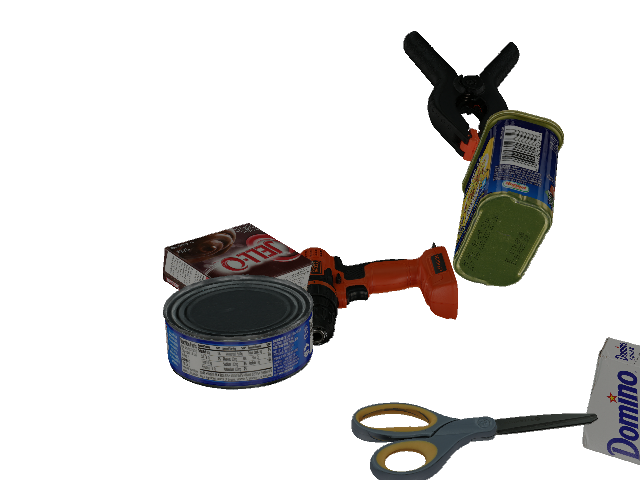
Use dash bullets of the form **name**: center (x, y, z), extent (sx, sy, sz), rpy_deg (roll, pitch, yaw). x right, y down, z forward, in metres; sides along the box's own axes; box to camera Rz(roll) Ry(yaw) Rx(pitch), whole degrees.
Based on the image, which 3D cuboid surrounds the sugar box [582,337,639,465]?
- **sugar box**: center (0.308, 0.149, 0.868), extent (0.176, 0.093, 0.048), rpy_deg (13, 24, 20)

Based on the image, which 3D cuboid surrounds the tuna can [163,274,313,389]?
- **tuna can**: center (-0.046, 0.051, 0.613), extent (0.086, 0.034, 0.086), rpy_deg (-1, 21, 0)

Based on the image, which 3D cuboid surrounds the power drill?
- **power drill**: center (0.061, 0.059, 1.231), extent (0.187, 0.057, 0.184), rpy_deg (-2, 28, -1)

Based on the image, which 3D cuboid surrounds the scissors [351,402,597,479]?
- **scissors**: center (0.123, 0.164, 0.856), extent (0.202, 0.016, 0.096), rpy_deg (3, 32, 7)

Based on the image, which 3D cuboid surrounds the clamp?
- **clamp**: center (0.135, -0.151, 1.062), extent (0.120, 0.171, 0.039), rpy_deg (8, -44, 6)

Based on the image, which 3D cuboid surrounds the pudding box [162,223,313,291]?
- **pudding box**: center (-0.077, 0.028, 0.996), extent (0.090, 0.039, 0.113), rpy_deg (29, 34, 34)

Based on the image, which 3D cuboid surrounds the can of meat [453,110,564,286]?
- **can of meat**: center (0.134, -0.028, 0.768), extent (0.057, 0.084, 0.102), rpy_deg (15, -39, 0)
